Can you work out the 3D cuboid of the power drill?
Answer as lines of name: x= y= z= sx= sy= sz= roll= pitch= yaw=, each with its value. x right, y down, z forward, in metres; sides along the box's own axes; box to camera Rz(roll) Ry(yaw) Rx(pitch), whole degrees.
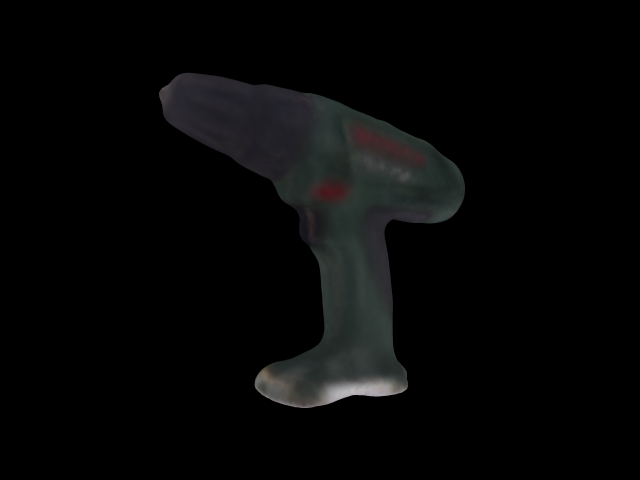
power drill: x=0.004 y=0.001 z=0.400 sx=0.230 sy=0.208 sz=0.075 roll=0 pitch=0 yaw=-32
